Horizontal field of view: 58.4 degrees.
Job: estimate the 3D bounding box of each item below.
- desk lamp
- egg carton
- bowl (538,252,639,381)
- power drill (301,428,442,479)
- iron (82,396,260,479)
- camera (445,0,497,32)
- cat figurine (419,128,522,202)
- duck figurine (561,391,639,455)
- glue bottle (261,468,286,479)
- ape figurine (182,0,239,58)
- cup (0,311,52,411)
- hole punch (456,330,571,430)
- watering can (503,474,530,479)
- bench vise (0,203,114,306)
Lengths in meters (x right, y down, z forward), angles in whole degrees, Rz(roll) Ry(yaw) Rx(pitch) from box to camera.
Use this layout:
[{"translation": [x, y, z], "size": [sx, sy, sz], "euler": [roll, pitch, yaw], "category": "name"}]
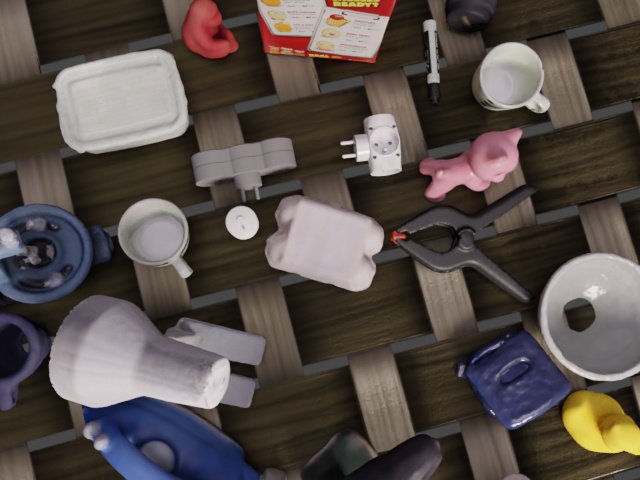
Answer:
[{"translation": [-0.175, 0.140, 0.670], "size": [0.203, 0.213, 0.118], "euler": [12, 84, -1], "category": "desk lamp"}, {"translation": [0.007, 0.003, 0.765], "size": [0.150, 0.069, 0.107], "euler": [16, 84, -1], "category": "egg carton"}, {"translation": [0.363, 0.101, 0.769], "size": [0.167, 0.074, 0.167], "euler": [0, 84, -3], "category": "bowl"}, {"translation": [0.035, 0.293, 0.668], "size": [0.230, 0.208, 0.075], "euler": [-45, 87, -6], "category": "power drill"}, {"translation": [-0.206, 0.265, 0.693], "size": [0.258, 0.141, 0.119], "euler": [33, 84, 1], "category": "iron"}, {"translation": [0.204, -0.373, 0.796], "size": [0.143, 0.100, 0.137], "euler": [13, 84, -1], "category": "camera"}, {"translation": [0.205, -0.102, 0.760], "size": [0.128, 0.117, 0.067], "euler": [-17, 85, -4], "category": "cat figurine"}, {"translation": [0.377, 0.244, 0.750], "size": [0.104, 0.086, 0.077], "euler": [34, 84, 1], "category": "duck figurine"}, {"translation": [-0.065, 0.332, 0.677], "size": [0.037, 0.173, 0.078], "euler": [15, 84, -1], "category": "glue bottle"}, {"translation": [-0.153, -0.294, 0.776], "size": [0.076, 0.092, 0.078], "euler": [-1, 84, -2], "category": "ape figurine"}, {"translation": [-0.379, 0.148, 0.720], "size": [0.091, 0.095, 0.118], "euler": [-7, 85, -3], "category": "cup"}, {"translation": [0.249, 0.179, 0.748], "size": [0.109, 0.091, 0.101], "euler": [-32, 86, -5], "category": "hole punch"}, {"translation": [0.248, 0.370, 0.677], "size": [0.101, 0.194, 0.173], "euler": [-36, 87, -5], "category": "watering can"}, {"translation": [-0.366, 0.036, 0.669], "size": [0.207, 0.219, 0.121], "euler": [-37, 87, -5], "category": "bench vise"}]
